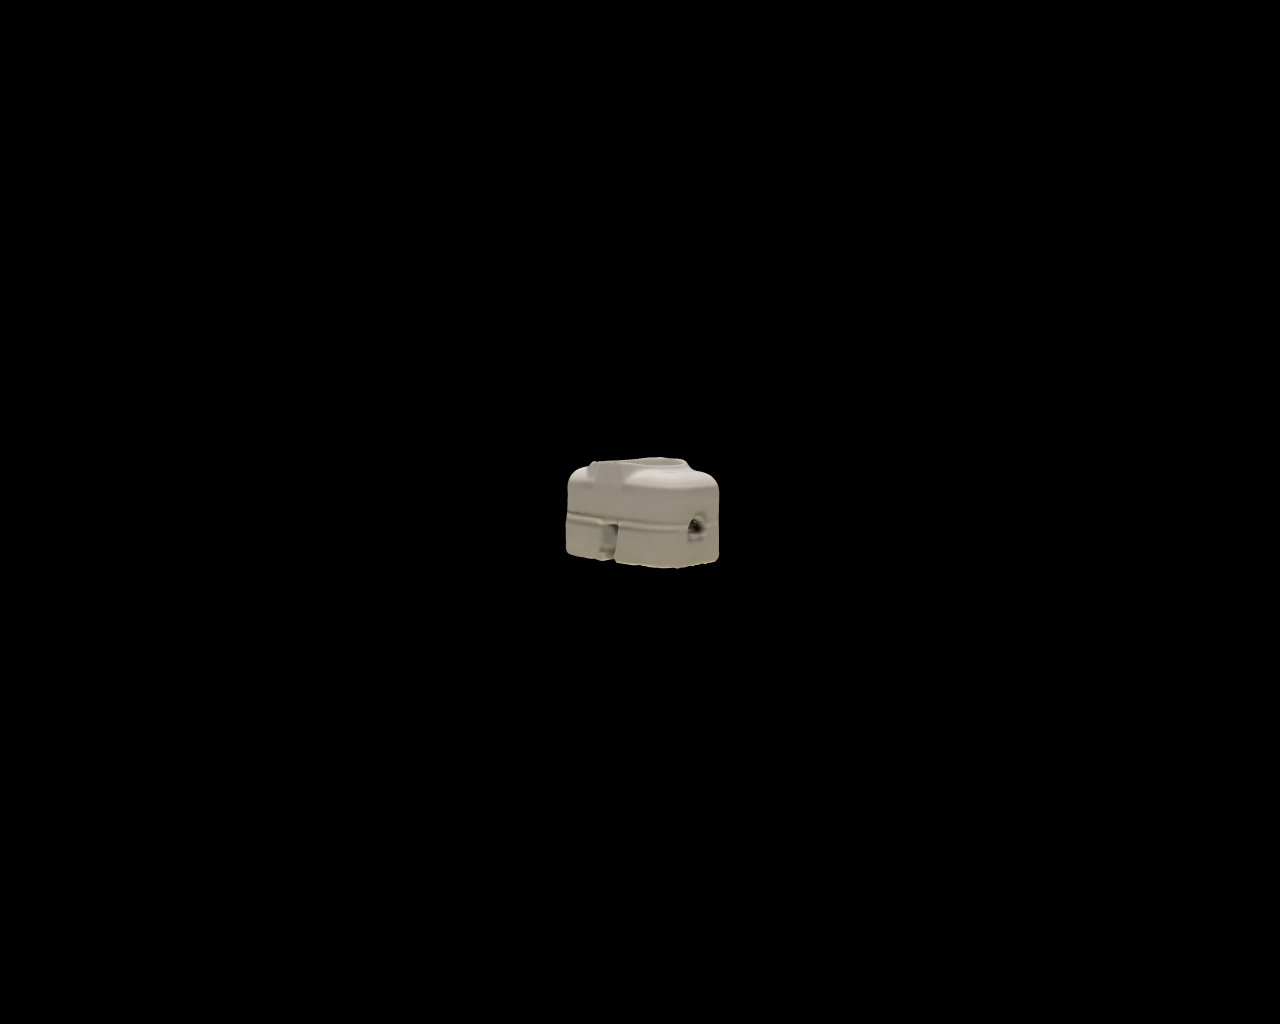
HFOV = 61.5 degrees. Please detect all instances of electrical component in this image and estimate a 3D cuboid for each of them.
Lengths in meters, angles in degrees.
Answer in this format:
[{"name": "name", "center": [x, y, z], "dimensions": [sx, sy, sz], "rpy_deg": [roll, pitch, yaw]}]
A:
[{"name": "electrical component", "center": [0.001, -0.003, 0.650], "dimensions": [0.054, 0.059, 0.095], "rpy_deg": [-6, 9, -43]}]
